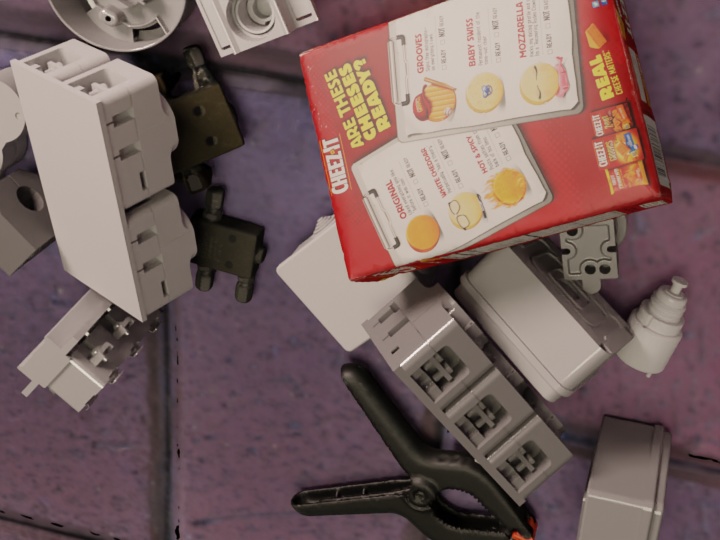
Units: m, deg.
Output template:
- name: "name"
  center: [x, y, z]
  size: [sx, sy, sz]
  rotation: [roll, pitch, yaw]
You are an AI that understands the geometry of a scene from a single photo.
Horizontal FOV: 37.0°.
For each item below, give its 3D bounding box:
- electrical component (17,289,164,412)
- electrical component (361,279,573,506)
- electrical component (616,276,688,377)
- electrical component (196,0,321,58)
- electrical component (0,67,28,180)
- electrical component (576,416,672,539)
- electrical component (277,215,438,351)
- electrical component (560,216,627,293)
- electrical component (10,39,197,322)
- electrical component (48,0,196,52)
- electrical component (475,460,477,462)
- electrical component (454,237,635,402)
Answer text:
- name: "electrical component"
  center: [-0.215, 0.056, 0.880]
  size: [0.063, 0.121, 0.079]
  rotation: [43, 119, -9]
- name: "electrical component"
  center: [0.080, 0.084, 0.774]
  size: [0.062, 0.089, 0.150]
  rotation: [-41, 113, 1]
- name: "electrical component"
  center: [0.217, 0.039, 0.787]
  size: [0.040, 0.040, 0.078]
  rotation: [23, 119, 5]
- name: "electrical component"
  center: [-0.082, -0.219, 0.739]
  size: [0.079, 0.063, 0.121]
  rotation: [-16, 110, 23]
- name: "electrical component"
  center: [-0.309, -0.096, 0.862]
  size: [0.052, 0.073, 0.138]
  rotation: [39, 120, -4]
- name: "electrical component"
  center: [0.200, 0.187, 0.825]
  size: [0.056, 0.108, 0.108]
  rotation: [10, 117, 15]
- name: "electrical component"
  center: [0.000, 0.000, 0.829]
  size: [0.100, 0.048, 0.099]
  rotation: [-36, 101, 28]
- name: "electrical component"
  center: [0.164, -0.025, 0.763]
  size: [0.048, 0.055, 0.066]
  rotation: [-3, 114, 18]
- name: "electrical component"
  center: [-0.187, -0.068, 0.810]
  size: [0.105, 0.060, 0.186]
  rotation: [28, 136, 35]
- name: "electrical component"
  center: [-0.167, -0.208, 0.770]
  size: [0.099, 0.064, 0.099]
  rotation: [7, 117, 14]
- name: "electrical component"
  center: [0.112, 0.140, 0.866]
  size: [0.081, 0.043, 0.043]
  rotation: [31, 120, 1]
- name: "electrical component"
  center: [0.132, 0.031, 0.772]
  size: [0.113, 0.078, 0.057]
  rotation: [49, 117, 13]
